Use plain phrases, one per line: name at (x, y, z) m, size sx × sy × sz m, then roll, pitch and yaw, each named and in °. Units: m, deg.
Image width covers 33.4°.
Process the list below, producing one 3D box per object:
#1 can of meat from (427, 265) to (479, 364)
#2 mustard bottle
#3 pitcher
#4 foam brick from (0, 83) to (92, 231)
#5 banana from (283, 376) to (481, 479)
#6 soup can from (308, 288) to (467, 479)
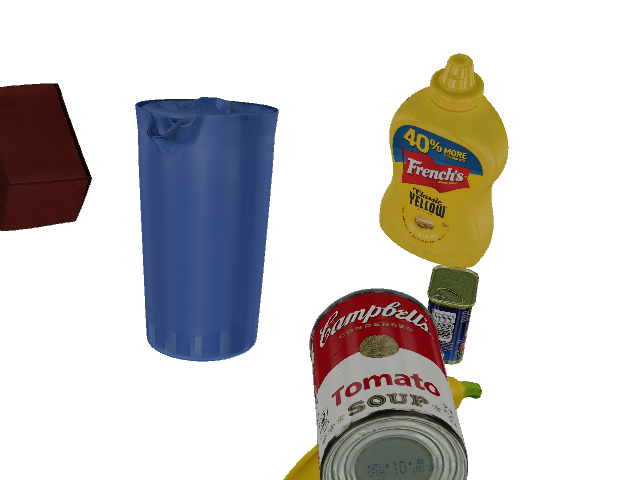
can of meat at (0.155, 0.090, 1.296) m, size 0.057 × 0.084 × 0.102 m, roll 11°, pitch 25°, yaw 7°
mustard bottle at (0.101, -0.067, 0.860) m, size 0.096 × 0.192 × 0.058 m, roll 26°, pitch 50°, yaw 21°
pitcher at (-0.105, -0.016, 1.029) m, size 0.149 × 0.243 × 0.145 m, roll -2°, pitch 14°, yaw -19°
foam brick at (-0.185, -0.053, 0.677) m, size 0.051 × 0.078 × 0.053 m, roll -10°, pitch -28°, yaw -30°
banana at (0.026, 0.148, 0.715) m, size 0.197 × 0.069 × 0.037 m, roll -35°, pitch 44°, yaw -4°
soup can at (0.030, 0.078, 0.513) m, size 0.068 × 0.068 × 0.102 m, roll 0°, pitch 29°, yaw -3°
